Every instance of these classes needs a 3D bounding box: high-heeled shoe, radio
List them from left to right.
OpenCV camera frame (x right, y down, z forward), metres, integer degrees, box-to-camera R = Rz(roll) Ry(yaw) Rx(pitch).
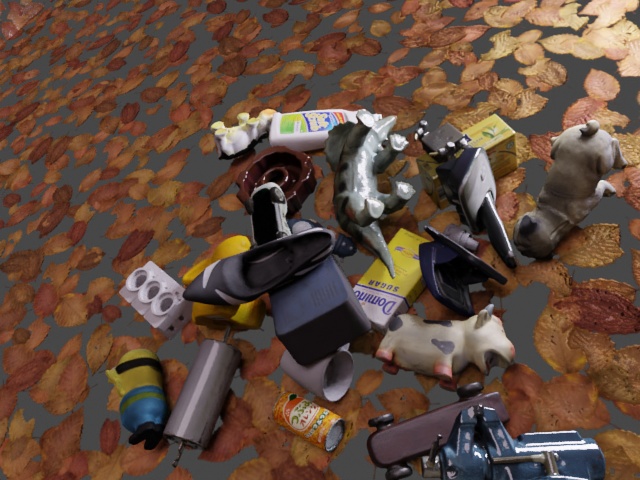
[{"bbox_3d":[-0.093,0.044,0.865,0.249,0.145,0.086,-23,87,-25],"label":"high-heeled shoe"},{"bbox_3d":[-0.012,0.099,0.893,0.131,0.073,0.230,-31,23,3],"label":"radio"}]

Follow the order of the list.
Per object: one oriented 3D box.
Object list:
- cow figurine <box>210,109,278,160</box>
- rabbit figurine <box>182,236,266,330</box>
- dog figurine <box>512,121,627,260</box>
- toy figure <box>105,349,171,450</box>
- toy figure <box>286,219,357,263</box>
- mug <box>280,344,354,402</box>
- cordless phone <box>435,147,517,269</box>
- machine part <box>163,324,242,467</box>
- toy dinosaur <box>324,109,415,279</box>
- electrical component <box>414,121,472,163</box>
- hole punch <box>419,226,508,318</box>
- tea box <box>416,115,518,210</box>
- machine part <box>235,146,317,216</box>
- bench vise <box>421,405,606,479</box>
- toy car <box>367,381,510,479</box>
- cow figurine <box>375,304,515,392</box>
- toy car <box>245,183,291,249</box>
[{"bbox_3d":[-0.170,-0.247,1.275,0.167,0.098,0.068,-23,41,-19],"label":"cow figurine"},{"bbox_3d":[-0.174,0.077,1.010,0.162,0.121,0.173,-10,64,42],"label":"rabbit figurine"},{"bbox_3d":[0.382,-0.076,0.852,0.190,0.172,0.121,-44,39,-21],"label":"dog figurine"},{"bbox_3d":[-0.310,0.273,0.944,0.089,0.082,0.180,-25,43,-13],"label":"toy figure"},{"bbox_3d":[-0.002,-0.001,1.033,0.155,0.058,0.064,16,101,30],"label":"toy figure"},{"bbox_3d":[-0.006,0.194,0.872,0.107,0.080,0.109,7,62,37],"label":"mug"},{"bbox_3d":[0.271,-0.048,0.888,0.089,0.146,0.184,-24,49,12],"label":"cordless phone"},{"bbox_3d":[-0.196,0.258,0.907,0.079,0.079,0.243,3,58,25],"label":"machine part"},{"bbox_3d":[0.078,-0.093,1.013,0.131,0.192,0.405,15,62,-17],"label":"toy dinosaur"},{"bbox_3d":[0.213,-0.173,0.946,0.078,0.045,0.102,-30,50,2],"label":"electrical component"},{"bbox_3d":[0.214,0.053,0.856,0.092,0.142,0.116,-56,35,12],"label":"hole punch"},{"bbox_3d":[0.272,-0.142,0.991,0.170,0.098,0.068,-29,50,-1],"label":"tea box"},{"bbox_3d":[-0.094,-0.122,1.162,0.179,0.056,0.179,-11,53,15],"label":"machine part"},{"bbox_3d":[0.235,0.319,0.629,0.224,0.128,0.241,2,57,-7],"label":"bench vise"},{"bbox_3d":[0.164,0.268,0.759,0.202,0.053,0.089,-23,65,5],"label":"toy car"},{"bbox_3d":[0.194,0.156,0.814,0.195,0.085,0.127,6,60,32],"label":"cow figurine"},{"bbox_3d":[-0.096,-0.027,1.030,0.073,0.056,0.202,-25,52,17],"label":"toy car"}]
